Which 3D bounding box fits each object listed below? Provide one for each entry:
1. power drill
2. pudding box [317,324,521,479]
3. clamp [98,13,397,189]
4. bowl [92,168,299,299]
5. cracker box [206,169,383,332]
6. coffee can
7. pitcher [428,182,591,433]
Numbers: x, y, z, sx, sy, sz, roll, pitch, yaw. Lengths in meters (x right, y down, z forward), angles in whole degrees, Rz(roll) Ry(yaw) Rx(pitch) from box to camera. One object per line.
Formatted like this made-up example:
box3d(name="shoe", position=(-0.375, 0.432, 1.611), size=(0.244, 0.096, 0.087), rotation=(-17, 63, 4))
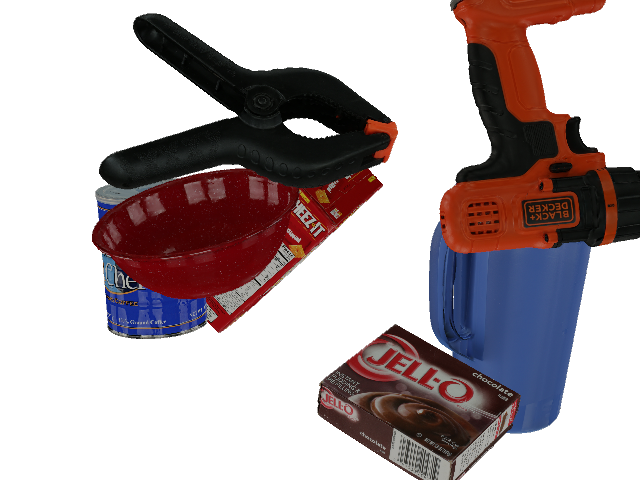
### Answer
box3d(name="power drill", position=(0.164, -0.088, 0.707), size=(0.184, 0.187, 0.057), rotation=(-6, 0, -3))
box3d(name="pudding box", position=(0.068, 0.115, 0.747), size=(0.114, 0.039, 0.089), rotation=(30, 42, 28))
box3d(name="clamp", position=(-0.042, -0.081, 0.631), size=(0.171, 0.120, 0.039), rotation=(3, -23, -12))
box3d(name="bowl", position=(-0.090, 0.000, 0.824), size=(0.162, 0.055, 0.162), rotation=(-10, 24, 4))
box3d(name="cracker box", position=(-0.044, -0.003, 1.255), size=(0.214, 0.072, 0.164), rotation=(-42, 0, 29))
box3d(name="coffee can", position=(-0.167, 0.016, 1.066), size=(0.103, 0.140, 0.103), rotation=(-2, 14, 0))
box3d(name="pitcher", position=(0.179, 0.060, 1.023), size=(0.149, 0.243, 0.145), rotation=(5, 21, 8))
